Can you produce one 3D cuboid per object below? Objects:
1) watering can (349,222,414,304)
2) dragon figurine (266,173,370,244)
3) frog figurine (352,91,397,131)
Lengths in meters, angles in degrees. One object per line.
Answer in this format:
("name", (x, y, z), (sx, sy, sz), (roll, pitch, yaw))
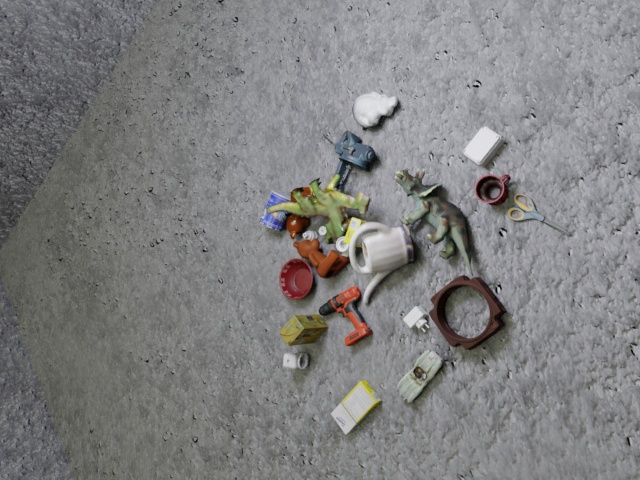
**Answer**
("watering can", (0.218, 0.071, 1.778), (0.224, 0.340, 0.106), (-14, 36, -2))
("dragon figurine", (0.006, -0.095, 1.892), (0.406, 0.123, 0.243), (-26, 88, 28))
("frog figurine", (0.204, -0.490, 1.917), (0.158, 0.121, 0.140), (-9, 58, 44))
